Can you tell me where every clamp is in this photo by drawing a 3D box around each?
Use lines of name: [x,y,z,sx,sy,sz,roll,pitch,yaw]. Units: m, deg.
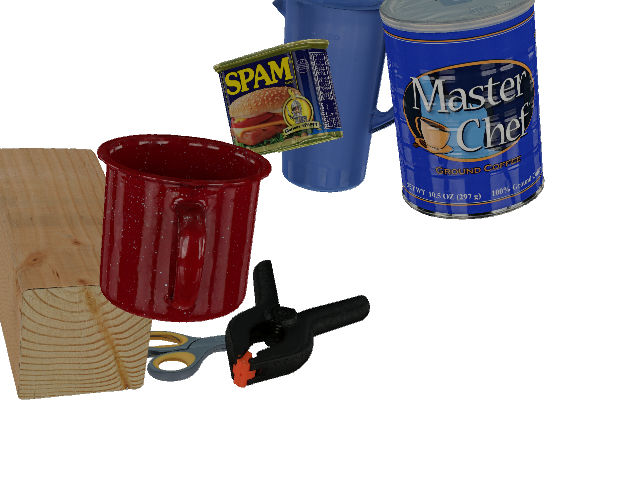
clamp: [-0.043,0.073,0.983,0.120,0.039,0.171,20,30,26]

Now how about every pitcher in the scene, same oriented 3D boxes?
pitcher: [0.024,-0.186,1.316,0.144,0.243,0.149,-9,29,-27]

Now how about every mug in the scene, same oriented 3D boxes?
mug: [-0.074,-0.003,0.572,0.093,0.081,0.117,3,19,-16]

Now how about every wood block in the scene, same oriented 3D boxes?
wood block: [-0.195,0.016,0.797,0.090,0.091,0.206,-2,31,-24]

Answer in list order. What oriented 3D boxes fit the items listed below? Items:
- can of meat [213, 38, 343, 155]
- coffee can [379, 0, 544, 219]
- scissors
can of meat: [-0.035,-0.120,0.918,0.102,0.084,0.057,-10,3,32]
coffee can: [0.100,-0.100,0.737,0.103,0.140,0.103,-7,28,4]
scissors: [-0.114,0.124,1.178,0.201,0.016,0.096,2,26,-18]
